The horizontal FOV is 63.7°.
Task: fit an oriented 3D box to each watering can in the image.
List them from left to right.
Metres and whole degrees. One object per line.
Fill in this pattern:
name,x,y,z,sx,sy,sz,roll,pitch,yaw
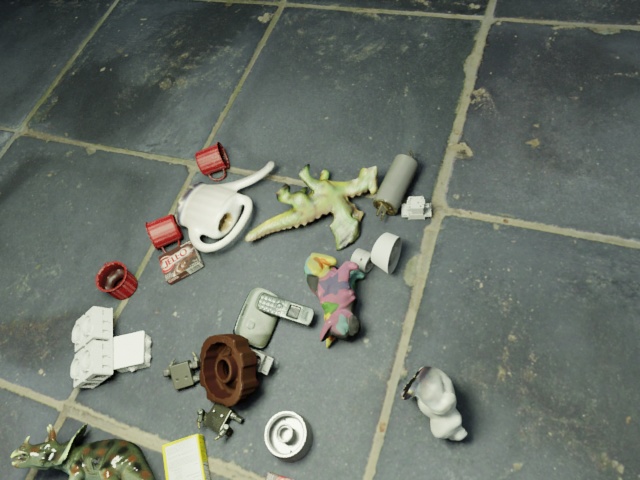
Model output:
watering can,-0.291,-0.119,1.543,0.225,0.102,0.354,18,63,22

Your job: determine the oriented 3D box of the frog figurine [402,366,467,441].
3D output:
frog figurine,0.265,0.359,1.125,0.160,0.135,0.124,37,68,11

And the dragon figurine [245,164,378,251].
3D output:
dragon figurine,0.004,-0.074,1.463,0.245,0.120,0.412,42,84,21
